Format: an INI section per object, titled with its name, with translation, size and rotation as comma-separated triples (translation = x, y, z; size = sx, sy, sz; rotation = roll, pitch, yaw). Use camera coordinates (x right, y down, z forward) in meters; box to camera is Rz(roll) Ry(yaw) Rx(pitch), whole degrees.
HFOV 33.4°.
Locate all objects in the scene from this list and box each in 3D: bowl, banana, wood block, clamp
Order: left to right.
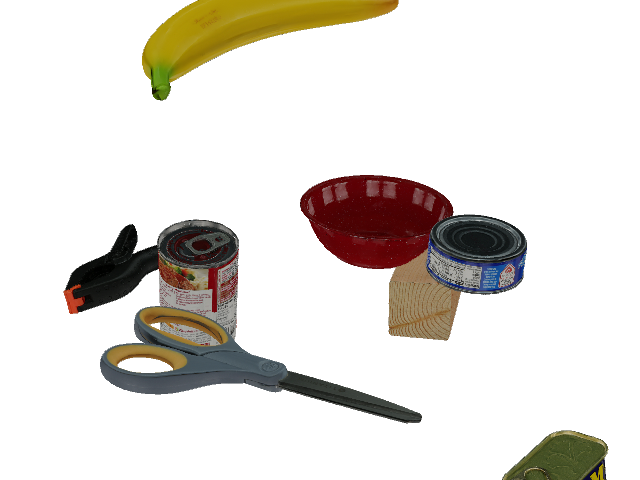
[clamp]
translation = -0.209, 0.028, 1.180
size = 0.120, 0.039, 0.171
rotation = -4, 28, 29
[banana]
translation = -0.041, -0.138, 0.688
size = 0.197, 0.070, 0.037
rotation = -29, -30, -28
[bowl]
translation = 0.058, -0.014, 1.133
size = 0.162, 0.055, 0.162
rotation = 2, 26, -1
[wood block]
translation = 0.164, 0.064, 1.619
size = 0.091, 0.090, 0.206
rotation = 4, 22, 12

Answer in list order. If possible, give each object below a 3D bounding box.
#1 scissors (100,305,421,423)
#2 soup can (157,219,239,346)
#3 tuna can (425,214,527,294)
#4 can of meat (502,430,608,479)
[scissors]
translation = -0.049, 0.085, 0.638
size = 0.202, 0.016, 0.096
rotation = 22, 31, 33
[soup can]
translation = -0.104, 0.043, 0.912
size = 0.068, 0.102, 0.068
rotation = 3, 35, -2
[tuna can]
translation = 0.135, 0.011, 0.927
size = 0.086, 0.034, 0.086
rotation = 2, 29, -1
[can of meat]
translation = 0.204, 0.225, 0.908
size = 0.058, 0.084, 0.101
rotation = 10, 29, 43
